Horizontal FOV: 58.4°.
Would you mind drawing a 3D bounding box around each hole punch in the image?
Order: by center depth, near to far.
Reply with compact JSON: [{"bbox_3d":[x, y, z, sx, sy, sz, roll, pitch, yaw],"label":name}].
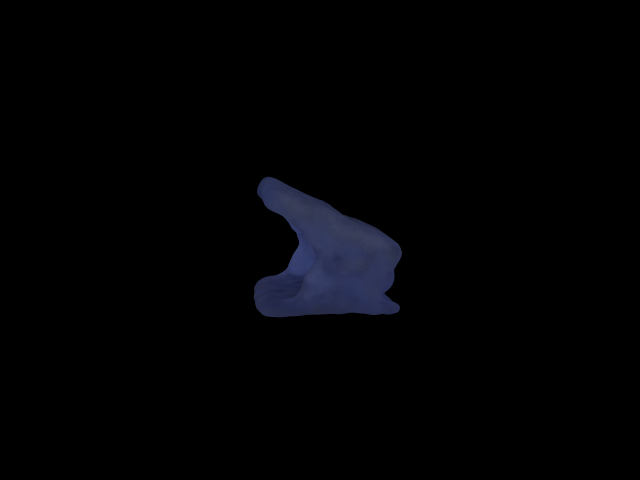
[{"bbox_3d":[0.004,0.001,0.400,0.101,0.091,0.108,-1,7,-9],"label":"hole punch"}]
